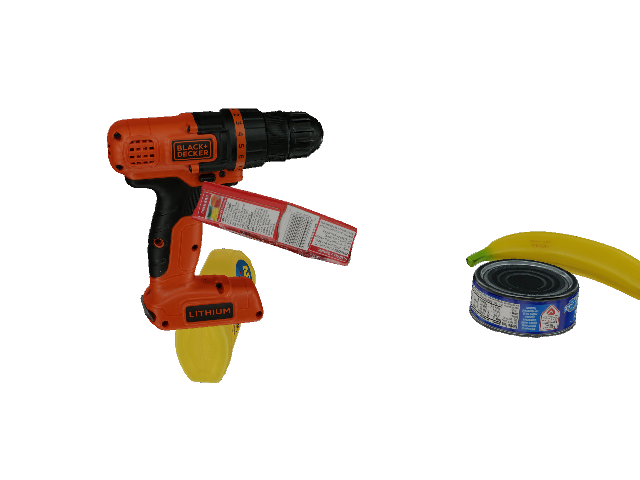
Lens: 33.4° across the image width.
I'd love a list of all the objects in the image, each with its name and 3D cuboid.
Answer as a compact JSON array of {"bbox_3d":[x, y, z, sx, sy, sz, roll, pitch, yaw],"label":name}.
[{"bbox_3d":[-0.029,-0.010,0.712,0.073,0.030,0.089,16,-2,35],"label":"gelatin box"},{"bbox_3d":[-0.108,0.064,1.161,0.058,0.096,0.191,1,28,7],"label":"mustard bottle"},{"bbox_3d":[0.247,0.024,1.045,0.198,0.037,0.069,10,47,26],"label":"banana"},{"bbox_3d":[0.164,0.045,0.859,0.086,0.034,0.086,2,21,-1],"label":"tuna can"},{"bbox_3d":[-0.087,-0.021,0.921,0.184,0.188,0.057,-5,19,-15],"label":"power drill"}]
